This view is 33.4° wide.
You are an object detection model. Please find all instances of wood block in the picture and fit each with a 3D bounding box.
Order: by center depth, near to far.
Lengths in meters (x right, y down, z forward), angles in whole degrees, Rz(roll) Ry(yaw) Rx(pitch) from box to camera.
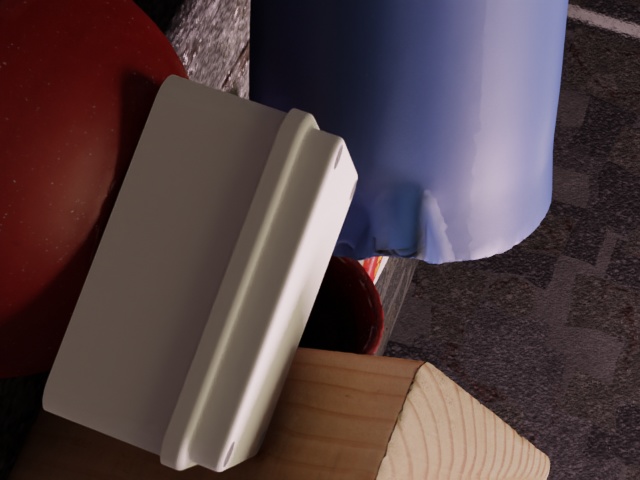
[{"bbox_3d":[-0.027,0.098,0.435,0.090,0.207,0.090,39,63,-37],"label":"wood block"}]

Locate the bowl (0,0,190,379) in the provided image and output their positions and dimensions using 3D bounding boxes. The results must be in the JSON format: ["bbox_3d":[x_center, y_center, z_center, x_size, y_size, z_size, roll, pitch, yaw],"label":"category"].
[{"bbox_3d":[-0.083,-0.016,0.366,0.162,0.055,0.162,20,89,-82],"label":"bowl"}]

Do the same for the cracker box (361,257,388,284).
[{"bbox_3d":[0.053,-0.045,1.082,0.213,0.072,0.164,-59,167,-56],"label":"cracker box"}]

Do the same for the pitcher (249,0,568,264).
[{"bbox_3d":[0.034,-0.125,0.408,0.144,0.149,0.243,-25,133,-31],"label":"pitcher"}]

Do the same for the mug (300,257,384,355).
[{"bbox_3d":[-0.015,0.063,0.624,0.093,0.117,0.082,-32,169,-42],"label":"mug"}]
